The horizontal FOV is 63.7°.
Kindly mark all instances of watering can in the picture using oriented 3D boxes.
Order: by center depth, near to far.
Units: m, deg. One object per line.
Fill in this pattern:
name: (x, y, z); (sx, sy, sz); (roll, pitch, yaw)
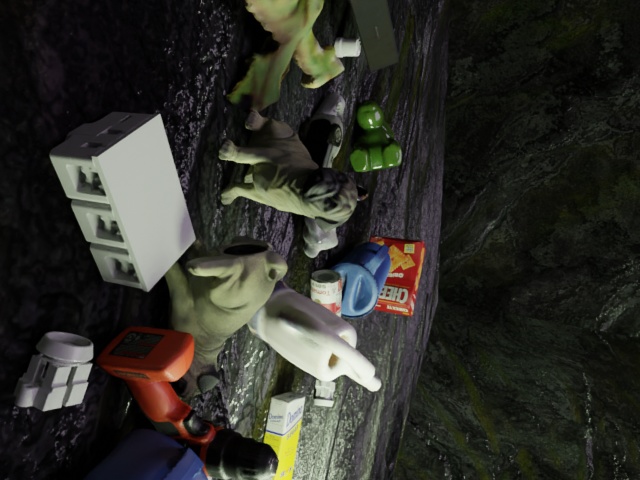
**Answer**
watering can: (-0.001, 0.179, 0.885); (0.105, 0.226, 0.341); (-55, 154, -14)

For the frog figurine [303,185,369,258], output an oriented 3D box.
frog figurine: (0.003, -0.051, 1.019); (0.157, 0.122, 0.140); (-51, -174, 29)

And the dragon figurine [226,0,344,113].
dragon figurine: (-0.069, -0.291, 0.706); (0.413, 0.123, 0.240); (-16, 121, -59)
